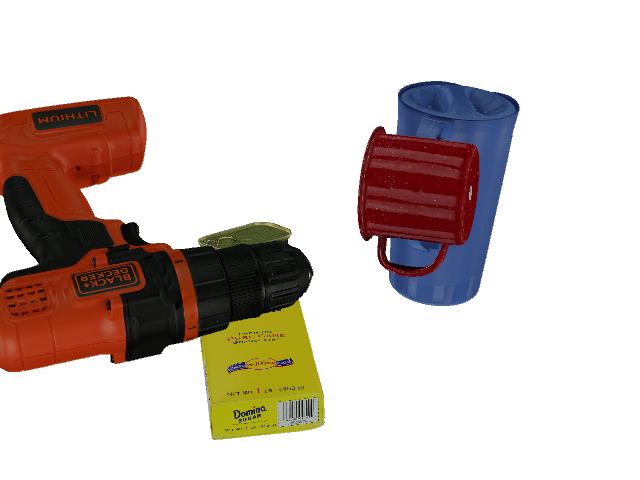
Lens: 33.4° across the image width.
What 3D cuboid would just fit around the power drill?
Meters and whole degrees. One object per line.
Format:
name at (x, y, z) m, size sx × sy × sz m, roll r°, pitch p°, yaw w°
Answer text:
power drill at (-0.117, -0.011, 0.632) m, size 0.184 × 0.057 × 0.188 m, roll -10°, pitch 43°, yaw -21°

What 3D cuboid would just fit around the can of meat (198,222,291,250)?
can of meat at (-0.080, 0.034, 1.141) m, size 0.101 × 0.084 × 0.058 m, roll -17°, pitch 26°, yaw -42°

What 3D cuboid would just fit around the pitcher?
pitcher at (0.138, -0.048, 1.208) m, size 0.149 × 0.243 × 0.145 m, roll -5°, pitch 27°, yaw -19°

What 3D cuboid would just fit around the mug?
mug at (0.078, -0.029, 0.848) m, size 0.081 × 0.117 × 0.093 m, roll 8°, pitch -5°, yaw 15°

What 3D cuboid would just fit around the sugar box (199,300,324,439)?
sugar box at (-0.056, 0.093, 0.921) m, size 0.093 × 0.048 × 0.176 m, roll -4°, pitch 35°, yaw -9°
